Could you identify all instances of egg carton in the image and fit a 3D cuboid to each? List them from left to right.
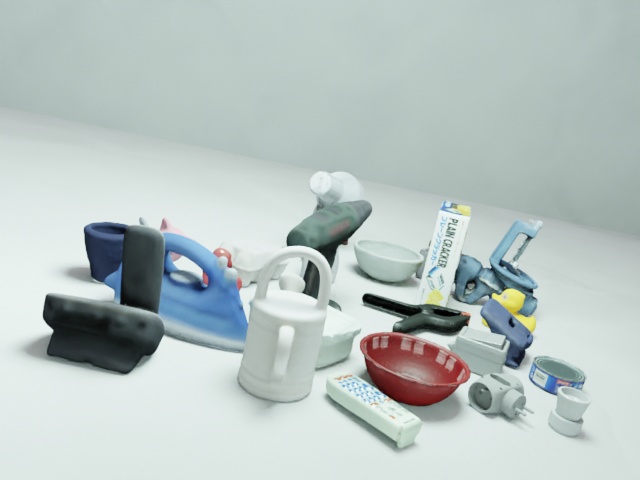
[{"bbox_3d":[-0.139,0.043,1.152,0.107,0.069,0.151,20,16,29],"label":"egg carton"}]

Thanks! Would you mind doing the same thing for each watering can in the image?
[{"bbox_3d":[-0.044,0.098,0.751,0.101,0.194,0.172,5,15,-26],"label":"watering can"}]

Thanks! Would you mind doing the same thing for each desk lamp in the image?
[{"bbox_3d":[0.014,-0.065,1.410,0.117,0.213,0.204,18,15,22],"label":"desk lamp"}]

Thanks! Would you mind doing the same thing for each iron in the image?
[{"bbox_3d":[-0.198,0.062,0.872,0.257,0.141,0.119,18,15,23],"label":"iron"}]

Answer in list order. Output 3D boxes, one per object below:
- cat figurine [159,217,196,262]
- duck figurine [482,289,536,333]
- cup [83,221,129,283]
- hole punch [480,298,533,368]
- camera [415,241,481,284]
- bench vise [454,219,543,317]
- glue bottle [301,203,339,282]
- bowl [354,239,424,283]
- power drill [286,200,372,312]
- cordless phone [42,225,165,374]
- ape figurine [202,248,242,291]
[{"bbox_3d":[-0.290,0.011,1.046,0.127,0.118,0.067,20,16,30],"label":"cat figurine"},{"bbox_3d":[0.391,0.144,1.166,0.104,0.086,0.078,17,15,19],"label":"duck figurine"},{"bbox_3d":[-0.352,0.023,0.992,0.091,0.095,0.118,23,17,37],"label":"cup"},{"bbox_3d":[0.331,0.163,1.028,0.100,0.091,0.109,18,15,24],"label":"hole punch"},{"bbox_3d":[0.328,0.055,1.436,0.136,0.101,0.144,19,15,26],"label":"camera"},{"bbox_3d":[0.397,0.049,1.270,0.207,0.220,0.121,12,14,0],"label":"bench vise"},{"bbox_3d":[0.011,0.004,1.215,0.078,0.173,0.037,8,14,-16],"label":"glue bottle"},{"bbox_3d":[0.154,0.055,1.342,0.167,0.075,0.167,11,14,-3],"label":"bowl"},{"bbox_3d":[0.013,0.032,1.033,0.075,0.208,0.230,19,16,27],"label":"power drill"},{"bbox_3d":[-0.267,0.061,0.727,0.147,0.185,0.094,11,14,-5],"label":"cordless phone"},{"bbox_3d":[-0.177,0.058,1.009,0.077,0.092,0.076,22,17,36],"label":"ape figurine"}]
